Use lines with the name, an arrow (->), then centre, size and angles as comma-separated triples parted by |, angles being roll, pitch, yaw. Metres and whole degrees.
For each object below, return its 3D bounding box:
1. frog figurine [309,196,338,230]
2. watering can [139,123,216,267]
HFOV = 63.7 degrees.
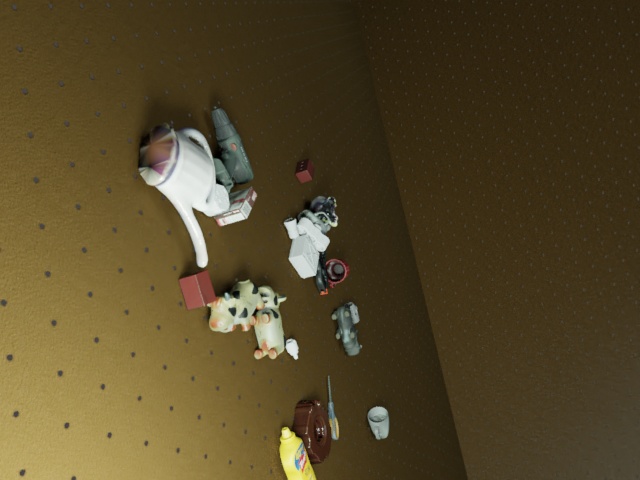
frog figurine -> 0.006, -0.101, 2.016 | 0.137, 0.123, 0.159 | 65, -14, -4
watering can -> -0.318, -0.125, 1.202 | 0.221, 0.103, 0.354 | 35, 45, -56
